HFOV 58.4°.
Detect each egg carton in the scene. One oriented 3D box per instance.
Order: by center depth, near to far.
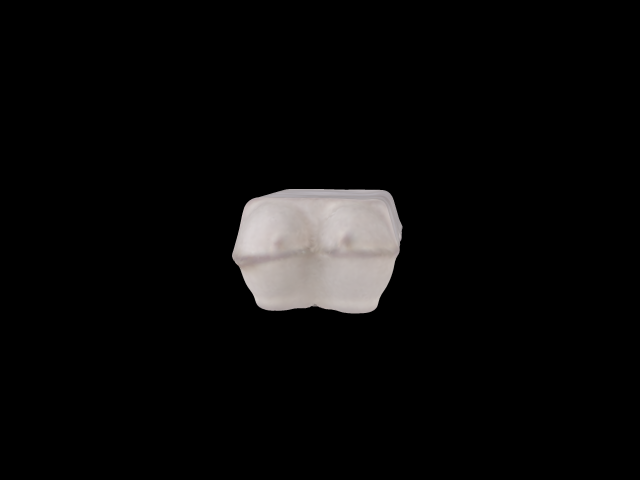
[{"bbox_3d":[0.004,0.001,0.400,0.107,0.069,0.150,1,9,8],"label":"egg carton"}]
